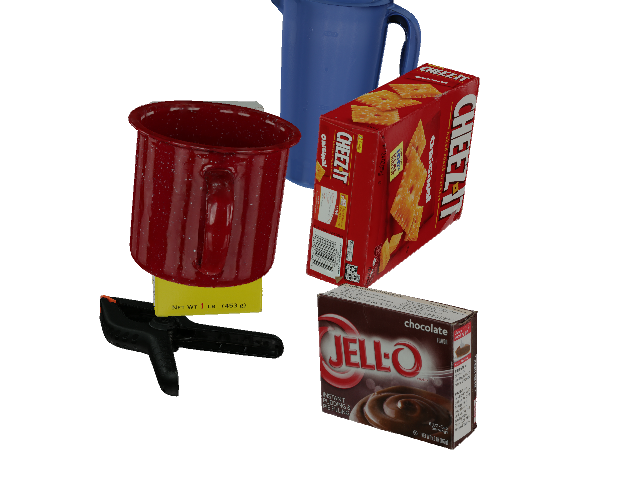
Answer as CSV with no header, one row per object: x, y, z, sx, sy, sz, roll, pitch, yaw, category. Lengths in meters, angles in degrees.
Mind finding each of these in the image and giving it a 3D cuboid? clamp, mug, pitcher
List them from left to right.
-0.166,0.103,1.119,0.210,0.036,0.164,17,19,29,clamp
-0.059,-0.021,0.576,0.093,0.081,0.117,3,21,-14,mug
0.021,-0.188,1.308,0.144,0.243,0.149,-9,29,-27,pitcher

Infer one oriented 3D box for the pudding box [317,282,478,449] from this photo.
0.052,0.084,0.733,0.114,0.090,0.039,9,21,34,pudding box

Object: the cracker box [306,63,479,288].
0.075,-0.066,1.040,0.072,0.164,0.213,20,30,27,cracker box

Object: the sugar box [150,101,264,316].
-0.095,-0.027,0.893,0.093,0.176,0.048,-2,16,-12,sugar box
